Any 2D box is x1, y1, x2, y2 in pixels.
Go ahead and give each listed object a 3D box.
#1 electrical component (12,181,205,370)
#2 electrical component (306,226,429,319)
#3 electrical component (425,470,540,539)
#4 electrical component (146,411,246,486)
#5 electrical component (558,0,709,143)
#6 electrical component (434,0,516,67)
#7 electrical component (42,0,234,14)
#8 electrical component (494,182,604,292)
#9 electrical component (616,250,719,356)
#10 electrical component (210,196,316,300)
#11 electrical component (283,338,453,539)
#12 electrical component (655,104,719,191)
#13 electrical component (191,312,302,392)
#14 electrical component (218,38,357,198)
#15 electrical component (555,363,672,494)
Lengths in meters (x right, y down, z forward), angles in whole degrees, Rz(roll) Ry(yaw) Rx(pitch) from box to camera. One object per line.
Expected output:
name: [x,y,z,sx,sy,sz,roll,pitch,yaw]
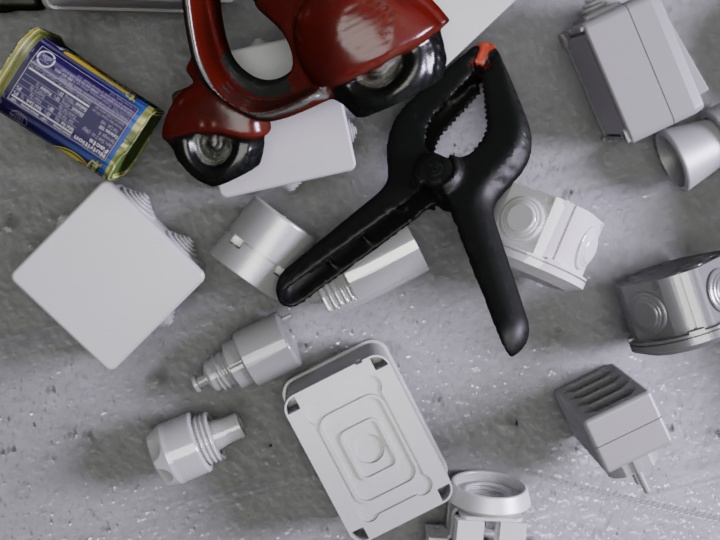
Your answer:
electrical component: [-0.160,0.001,0.701,0.100,0.048,0.100,-45,98,3]
electrical component: [0.000,0.000,0.711,0.081,0.043,0.043,-28,98,1]
electrical component: [0.085,0.172,0.732,0.078,0.058,0.057,4,100,-3]
electrical component: [-0.108,0.115,0.721,0.062,0.043,0.043,-23,98,-1]
electrical component: [0.174,-0.136,0.693,0.061,0.061,0.096,-25,98,1]
electrical component: [0.016,-0.197,0.676,0.089,0.061,0.150,-43,98,3]
electrical component: [-0.136,-0.213,0.647,0.109,0.056,0.108,-8,99,-33]
electrical component: [0.114,-0.021,0.697,0.080,0.080,0.051,23,90,-6]
electrical component: [0.212,0.022,0.708,0.080,0.080,0.051,-19,93,0]
electrical component: [-0.062,-0.015,0.701,0.055,0.055,0.047,36,91,-7]
electrical component: [0.005,0.112,0.720,0.078,0.057,0.113,-27,98,1]
electrical component: [0.231,-0.083,0.712,0.055,0.045,0.045,-24,98,0]
electrical component: [-0.075,0.059,0.717,0.078,0.040,0.040,-26,98,1]
electrical component: [-0.055,-0.099,0.692,0.100,0.048,0.099,-12,98,-1]
electrical component: [0.174,0.113,0.715,0.047,0.083,0.075,-26,98,1]
